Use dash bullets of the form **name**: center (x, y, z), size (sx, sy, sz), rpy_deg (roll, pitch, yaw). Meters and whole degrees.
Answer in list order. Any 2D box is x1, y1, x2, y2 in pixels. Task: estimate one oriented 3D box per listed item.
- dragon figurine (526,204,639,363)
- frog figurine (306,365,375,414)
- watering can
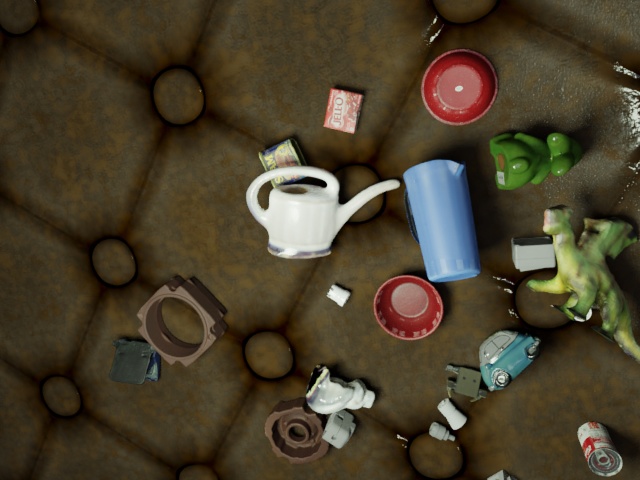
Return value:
- **dragon figurine**: center (0.588, 0.069, 1.060), size (0.408, 0.122, 0.243), rpy_deg (32, 86, -16)
- **frog figurine**: center (0.049, 0.392, 1.285), size (0.159, 0.125, 0.135), rpy_deg (33, 142, -5)
- **watering can**: center (0.004, -0.060, 1.190), size (0.348, 0.106, 0.220), rpy_deg (3, 115, -5)
